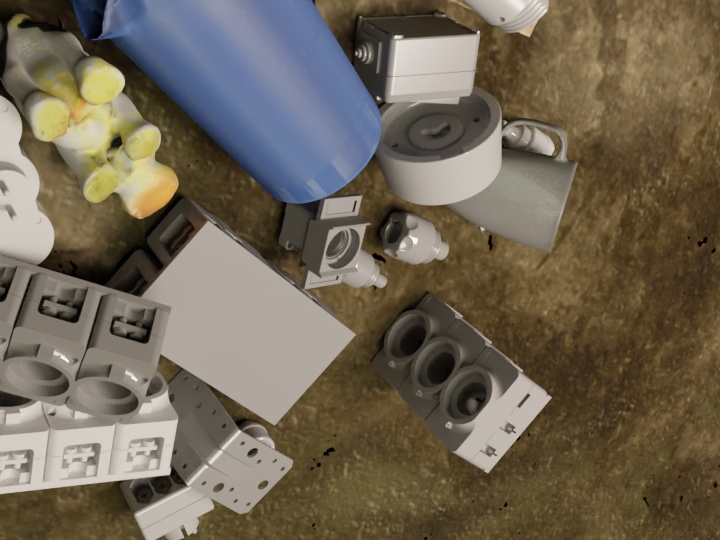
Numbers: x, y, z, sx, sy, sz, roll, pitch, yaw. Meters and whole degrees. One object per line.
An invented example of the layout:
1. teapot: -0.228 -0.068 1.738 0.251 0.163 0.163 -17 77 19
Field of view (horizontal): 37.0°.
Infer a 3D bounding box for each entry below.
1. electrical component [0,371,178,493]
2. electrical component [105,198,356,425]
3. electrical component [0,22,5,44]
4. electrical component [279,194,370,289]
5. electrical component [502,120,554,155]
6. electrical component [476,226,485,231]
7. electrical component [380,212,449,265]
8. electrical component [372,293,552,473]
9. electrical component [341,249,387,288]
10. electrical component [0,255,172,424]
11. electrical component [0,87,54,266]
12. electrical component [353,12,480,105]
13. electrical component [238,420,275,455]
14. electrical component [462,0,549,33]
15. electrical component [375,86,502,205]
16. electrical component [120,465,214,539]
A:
1. electrical component: -0.229 0.117 0.842 0.150 0.089 0.061 -1 117 -30
2. electrical component: -0.107 0.035 0.886 0.105 0.060 0.186 -48 130 2
3. electrical component: -0.258 -0.170 0.692 0.044 0.044 0.065 -32 133 -11
4. electrical component: -0.032 -0.029 0.890 0.042 0.064 0.081 -9 122 -45
5. electrical component: 0.145 -0.116 0.965 0.061 0.035 0.035 28 100 -37
6. electrical component: 0.134 -0.056 0.993 0.061 0.035 0.035 -32 128 -8
7. electrical component: 0.052 -0.025 0.957 0.062 0.043 0.043 20 105 -38
8. electrical component: 0.086 0.097 0.978 0.089 0.150 0.062 -51 131 4
9. electrical component: 0.000 0.000 0.946 0.061 0.035 0.035 29 100 -41
10. electrical component: -0.224 0.053 0.772 0.150 0.061 0.089 18 139 -15
11. electrical component: -0.248 -0.058 0.740 0.052 0.074 0.138 -20 125 -20
12. electrical component: 0.038 -0.166 0.855 0.096 0.062 0.061 -9 121 -26
13. electrical component: -0.092 0.164 0.968 0.035 0.061 0.035 -15 123 -23
14. electrical component: 0.100 -0.198 0.767 0.081 0.043 0.043 29 99 -38
15. electrical component: 0.065 -0.098 0.884 0.108 0.108 0.060 -28 134 -14
16. electrical component: -0.167 0.214 0.963 0.066 0.047 0.076 -26 127 -16
